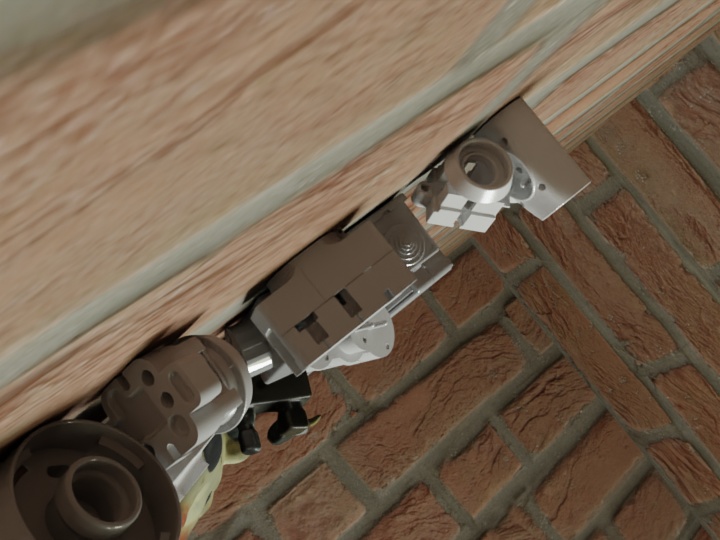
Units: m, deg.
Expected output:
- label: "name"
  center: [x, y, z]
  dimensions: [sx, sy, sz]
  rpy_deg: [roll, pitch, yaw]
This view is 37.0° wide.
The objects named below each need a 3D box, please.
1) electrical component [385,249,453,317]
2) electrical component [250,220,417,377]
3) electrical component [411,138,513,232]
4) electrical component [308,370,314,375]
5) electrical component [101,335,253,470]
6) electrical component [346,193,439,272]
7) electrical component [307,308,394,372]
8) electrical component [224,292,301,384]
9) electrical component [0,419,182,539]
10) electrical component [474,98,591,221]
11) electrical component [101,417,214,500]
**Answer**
- label: "electrical component"
  center: [0.031, 0.001, 0.958]
  dimensions: [0.061, 0.061, 0.096]
  rpy_deg: [-36, 175, -41]
- label: "electrical component"
  center: [-0.020, 0.015, 0.666]
  dimensions: [0.089, 0.055, 0.050]
  rpy_deg: [-38, 176, -16]
- label: "electrical component"
  center: [0.075, -0.058, 0.734]
  dimensions: [0.055, 0.066, 0.048]
  rpy_deg: [121, -26, -58]
- label: "electrical component"
  center: [-0.048, 0.060, 0.959]
  dimensions: [0.045, 0.055, 0.045]
  rpy_deg: [-39, 176, -3]
- label: "electrical component"
  center: [-0.095, 0.068, 0.574]
  dimensions: [0.078, 0.058, 0.057]
  rpy_deg: [-41, 173, 33]
- label: "electrical component"
  center: [0.000, 0.000, 0.758]
  dimensions: [0.100, 0.048, 0.100]
  rpy_deg: [-36, 178, -21]
- label: "electrical component"
  center: [-0.012, 0.052, 0.889]
  dimensions: [0.074, 0.052, 0.138]
  rpy_deg: [-17, 172, 35]
- label: "electrical component"
  center: [-0.066, 0.049, 0.721]
  dimensions: [0.076, 0.047, 0.083]
  rpy_deg: [-23, 171, -21]
- label: "electrical component"
  center: [-0.138, 0.125, 0.527]
  dimensions: [0.064, 0.099, 0.099]
  rpy_deg: [-48, 173, 30]
- label: "electrical component"
  center: [0.115, -0.072, 0.769]
  dimensions: [0.044, 0.077, 0.079]
  rpy_deg: [-37, 176, -24]
- label: "electrical component"
  center: [-0.168, 0.166, 0.655]
  dimensions: [0.186, 0.060, 0.105]
  rpy_deg: [-52, 180, 11]
